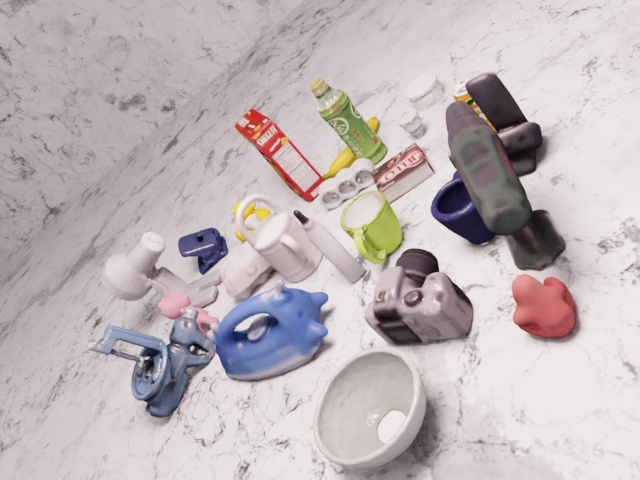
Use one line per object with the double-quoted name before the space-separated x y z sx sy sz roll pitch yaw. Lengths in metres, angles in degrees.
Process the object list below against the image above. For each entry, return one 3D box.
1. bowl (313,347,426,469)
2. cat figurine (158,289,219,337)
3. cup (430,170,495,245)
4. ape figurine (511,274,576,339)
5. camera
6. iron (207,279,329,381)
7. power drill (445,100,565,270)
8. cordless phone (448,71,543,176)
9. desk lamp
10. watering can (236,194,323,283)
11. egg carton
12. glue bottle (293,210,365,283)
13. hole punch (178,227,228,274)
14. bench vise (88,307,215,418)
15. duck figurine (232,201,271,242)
"bowl" 0.076 0.229 0.754 0.167 0.075 0.167 -30 33 23
"cat figurine" -0.301 0.155 1.257 0.067 0.118 0.127 -53 31 -15
"cup" 0.232 -0.047 0.888 0.091 0.095 0.118 -24 36 31
"ape figurine" 0.266 0.074 0.700 0.077 0.092 0.076 -37 31 13
"camera" 0.143 0.071 0.843 0.142 0.101 0.137 -15 41 40
"iron" -0.112 0.159 1.001 0.258 0.142 0.118 -30 33 23
"power drill" 0.247 -0.066 0.780 0.075 0.209 0.229 -31 32 21
"cordless phone" 0.264 -0.186 0.932 0.147 0.185 0.094 -21 37 34
"desk lamp" -0.374 0.082 1.341 0.203 0.214 0.118 -28 34 26
"watering can" -0.095 -0.010 1.138 0.172 0.194 0.101 -8 46 46
"egg carton" -0.149 0.057 1.245 0.150 0.070 0.107 -43 30 1
"glue bottle" 0.009 0.004 1.016 0.037 0.173 0.078 -44 30 0
"hole punch" -0.299 0.012 1.459 0.101 0.091 0.108 -41 30 5
"bench vise" -0.331 0.212 1.122 0.121 0.220 0.207 -18 39 37
"duck figurine" -0.180 -0.054 1.403 0.105 0.086 0.077 -52 31 -14
